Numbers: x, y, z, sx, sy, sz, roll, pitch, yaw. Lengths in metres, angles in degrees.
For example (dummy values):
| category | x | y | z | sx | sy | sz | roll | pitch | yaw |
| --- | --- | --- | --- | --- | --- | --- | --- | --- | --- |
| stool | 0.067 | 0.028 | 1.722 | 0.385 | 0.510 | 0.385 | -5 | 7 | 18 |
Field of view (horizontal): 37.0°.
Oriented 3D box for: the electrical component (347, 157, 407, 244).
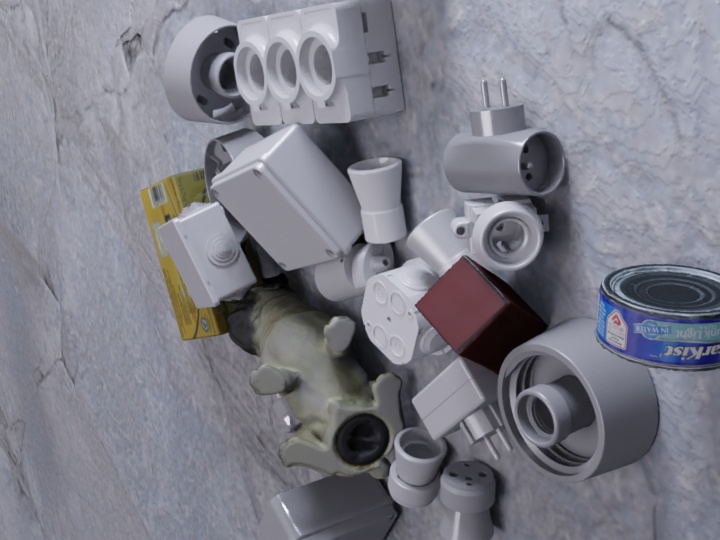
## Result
| category | x | y | z | sx | sy | sz | roll | pitch | yaw |
| --- | --- | --- | --- | --- | --- | --- | --- | --- | --- |
| electrical component | 0.017 | -0.054 | 0.868 | 0.044 | 0.044 | 0.065 | 16 | 121 | 52 |

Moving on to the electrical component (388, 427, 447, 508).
| category | x | y | z | sx | sy | sz | roll | pitch | yaw |
| --- | --- | --- | --- | --- | --- | --- | --- | --- | --- |
| electrical component | 0.048 | 0.168 | 0.914 | 0.045 | 0.045 | 0.055 | 40 | 135 | 40 |

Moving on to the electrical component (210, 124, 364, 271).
| category | x | y | z | sx | sy | sz | roll | pitch | yaw |
| --- | --- | --- | --- | --- | --- | --- | --- | --- | --- |
| electrical component | -0.058 | -0.059 | 0.920 | 0.108 | 0.056 | 0.109 | 48 | 154 | -16 |

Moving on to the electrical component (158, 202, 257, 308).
| category | x | y | z | sx | sy | sz | roll | pitch | yaw |
| --- | --- | --- | --- | --- | --- | --- | --- | --- | --- |
| electrical component | -0.144 | -0.014 | 1.016 | 0.099 | 0.048 | 0.100 | 64 | 161 | -6 |

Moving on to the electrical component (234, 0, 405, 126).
| category | x | y | z | sx | sy | sz | roll | pitch | yaw |
| --- | --- | --- | --- | --- | --- | --- | --- | --- | --- |
| electrical component | -0.039 | -0.167 | 0.879 | 0.150 | 0.062 | 0.089 | 9 | 111 | 54 |

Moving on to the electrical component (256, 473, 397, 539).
| category | x | y | z | sx | sy | sz | roll | pitch | yaw |
| --- | --- | --- | --- | --- | --- | --- | --- | --- | --- |
| electrical component | -0.030 | 0.236 | 0.997 | 0.057 | 0.113 | 0.078 | 56 | 143 | 30 |

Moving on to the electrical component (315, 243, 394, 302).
| category | x | y | z | sx | sy | sz | roll | pitch | yaw |
| --- | --- | --- | --- | --- | --- | --- | --- | --- | --- |
| electrical component | 0.000 | 0.000 | 0.912 | 0.081 | 0.043 | 0.043 | -17 | 90 | 57 |

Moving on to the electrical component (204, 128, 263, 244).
| category | x | y | z | sx | sy | sz | roll | pitch | yaw |
| --- | --- | --- | --- | --- | --- | --- | --- | --- | --- |
| electrical component | -0.112 | -0.082 | 1.018 | 0.099 | 0.064 | 0.099 | 39 | 146 | 33 |

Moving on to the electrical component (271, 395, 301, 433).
| category | x | y | z | sx | sy | sz | roll | pitch | yaw |
| --- | --- | --- | --- | --- | --- | --- | --- | --- | --- |
| electrical component | -0.073 | 0.132 | 1.086 | 0.061 | 0.035 | 0.035 | 61 | 145 | 23 |

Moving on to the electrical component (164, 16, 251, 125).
| category | x | y | z | sx | sy | sz | roll | pitch | yaw |
| --- | --- | --- | --- | --- | --- | --- | --- | --- | --- |
| electrical component | -0.132 | -0.181 | 0.982 | 0.064 | 0.099 | 0.099 | 21 | 121 | 43 |

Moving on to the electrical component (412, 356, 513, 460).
| category | x | y | z | sx | sy | sz | roll | pitch | yaw |
| --- | --- | --- | --- | --- | --- | --- | --- | --- | --- |
| electrical component | 0.092 | 0.109 | 0.823 | 0.075 | 0.047 | 0.083 | 61 | 144 | 16 |

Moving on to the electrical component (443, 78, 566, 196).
| category | x | y | z | sx | sy | sz | roll | pitch | yaw |
| --- | --- | --- | --- | --- | --- | --- | --- | --- | --- |
| electrical component | 0.096 | -0.091 | 0.732 | 0.077 | 0.044 | 0.079 | 9 | 111 | 54 |

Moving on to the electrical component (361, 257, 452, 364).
| category | x | y | z | sx | sy | sz | roll | pitch | yaw |
| --- | --- | --- | --- | --- | --- | --- | --- | --- | --- |
| electrical component | 0.042 | 0.033 | 0.858 | 0.080 | 0.051 | 0.080 | 28 | 126 | 47 |

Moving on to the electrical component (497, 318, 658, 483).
| category | x | y | z | sx | sy | sz | roll | pitch | yaw |
| --- | --- | --- | --- | --- | --- | --- | --- | --- | --- |
| electrical component | 0.140 | 0.092 | 0.732 | 0.108 | 0.060 | 0.108 | 28 | 126 | 47 |

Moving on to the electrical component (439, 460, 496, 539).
| category | x | y | z | sx | sy | sz | roll | pitch | yaw |
| --- | --- | --- | --- | --- | --- | --- | --- | --- | --- |
| electrical component | 0.087 | 0.188 | 0.867 | 0.045 | 0.045 | 0.055 | 27 | 125 | 48 |

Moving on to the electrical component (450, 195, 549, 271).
| category | x | y | z | sx | sy | sz | roll | pitch | yaw |
| --- | --- | --- | --- | --- | --- | --- | --- | --- | --- |
| electrical component | 0.098 | -0.027 | 0.735 | 0.055 | 0.066 | 0.048 | -101 | 5 | -74 |

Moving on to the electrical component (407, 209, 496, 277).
| category | x | y | z | sx | sy | sz | roll | pitch | yaw |
| --- | --- | --- | --- | --- | --- | --- | --- | --- | --- |
| electrical component | 0.071 | -0.008 | 0.809 | 0.065 | 0.044 | 0.044 | 54 | 142 | 20 |
